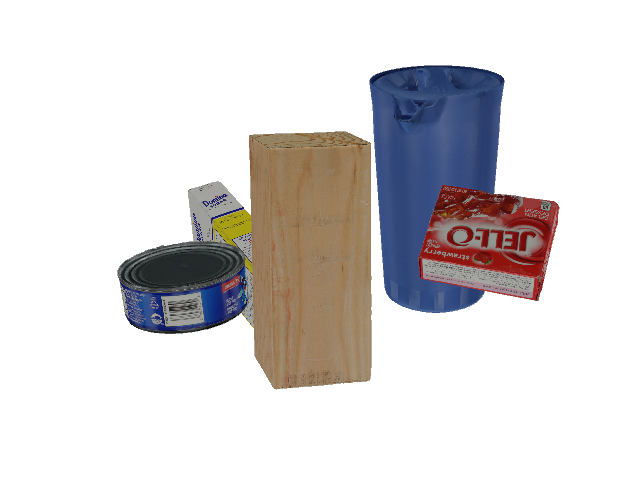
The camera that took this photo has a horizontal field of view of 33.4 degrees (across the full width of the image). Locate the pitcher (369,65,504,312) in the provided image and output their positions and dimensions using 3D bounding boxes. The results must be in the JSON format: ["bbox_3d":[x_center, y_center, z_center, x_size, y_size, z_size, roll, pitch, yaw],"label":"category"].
[{"bbox_3d":[0.124,-0.058,1.108,0.149,0.243,0.145,-9,23,-16],"label":"pitcher"}]

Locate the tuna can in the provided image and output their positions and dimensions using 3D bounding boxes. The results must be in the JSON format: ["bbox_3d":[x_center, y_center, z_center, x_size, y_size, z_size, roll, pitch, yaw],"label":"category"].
[{"bbox_3d":[-0.091,0.031,0.718,0.086,0.034,0.086,-5,20,2],"label":"tuna can"}]

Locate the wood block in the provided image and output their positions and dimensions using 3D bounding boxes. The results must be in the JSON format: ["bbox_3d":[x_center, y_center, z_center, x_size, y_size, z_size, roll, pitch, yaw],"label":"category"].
[{"bbox_3d":[-0.009,0.014,0.928,0.090,0.206,0.091,-3,13,-13],"label":"wood block"}]

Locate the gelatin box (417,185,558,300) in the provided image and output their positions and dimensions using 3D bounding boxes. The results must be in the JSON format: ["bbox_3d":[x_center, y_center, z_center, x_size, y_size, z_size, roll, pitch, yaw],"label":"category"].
[{"bbox_3d":[0.123,0.000,0.776,0.089,0.073,0.030,10,-38,16],"label":"gelatin box"}]

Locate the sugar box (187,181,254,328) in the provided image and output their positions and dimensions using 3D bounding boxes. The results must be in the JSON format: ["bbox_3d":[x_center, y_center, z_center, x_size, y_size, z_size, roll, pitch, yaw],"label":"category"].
[{"bbox_3d":[-0.081,0.020,1.113,0.048,0.093,0.176,-18,41,-20],"label":"sugar box"}]
